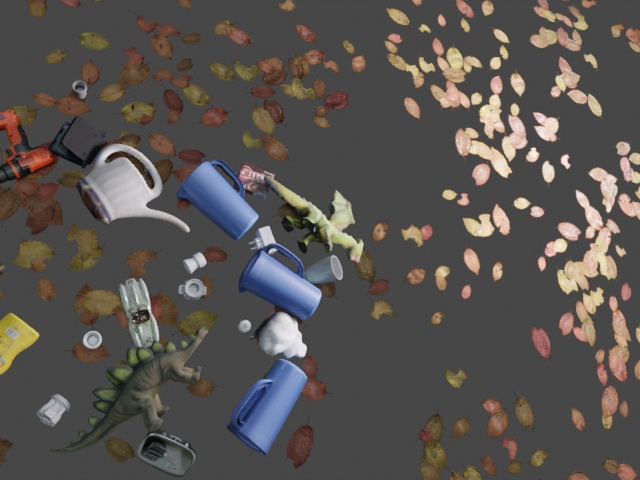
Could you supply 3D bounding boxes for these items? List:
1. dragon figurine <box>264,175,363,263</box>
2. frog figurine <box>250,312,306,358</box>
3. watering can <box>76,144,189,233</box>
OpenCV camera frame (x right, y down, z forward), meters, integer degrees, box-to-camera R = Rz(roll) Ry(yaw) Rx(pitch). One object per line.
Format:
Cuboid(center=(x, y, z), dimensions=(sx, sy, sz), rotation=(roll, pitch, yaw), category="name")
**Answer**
Cuboid(center=(0.005, -0.087, 1.728), dimensions=(0.246, 0.120, 0.411), rotation=(-32, 88, -43), category="dragon figurine")
Cuboid(center=(-0.109, 0.296, 1.535), dimensions=(0.160, 0.120, 0.140), rotation=(39, 45, 7), category="frog figurine")
Cuboid(center=(-0.556, -0.121, 1.504), dimensions=(0.227, 0.102, 0.348), rotation=(-35, 86, -25), category="watering can")
